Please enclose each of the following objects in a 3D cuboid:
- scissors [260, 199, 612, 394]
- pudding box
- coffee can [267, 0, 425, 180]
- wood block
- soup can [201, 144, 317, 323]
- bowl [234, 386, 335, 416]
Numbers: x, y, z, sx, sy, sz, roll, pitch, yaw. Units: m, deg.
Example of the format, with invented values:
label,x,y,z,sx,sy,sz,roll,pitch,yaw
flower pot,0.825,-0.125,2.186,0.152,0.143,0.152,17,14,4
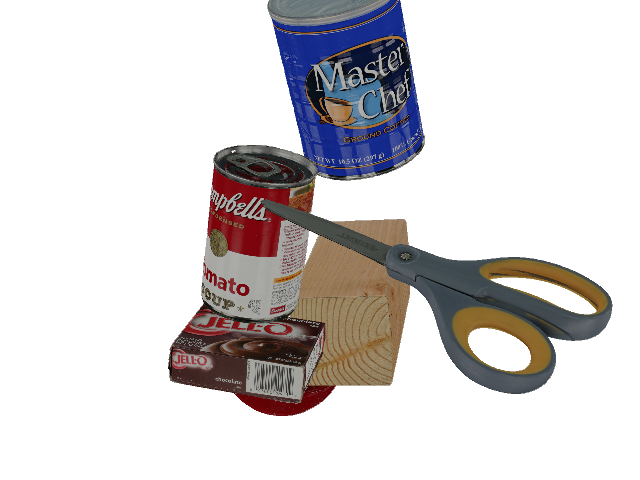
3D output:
label,x,y,z,sx,sy,sz,roll,pitch,yaw
scissors,0.045,0.026,0.550,0.202,0.016,0.096,12,42,17
pudding box,-0.059,0.092,0.886,0.113,0.039,0.090,10,21,8
coffee can,0.023,-0.134,0.854,0.103,0.140,0.103,-10,32,6
wood block,0.035,0.055,1.046,0.091,0.090,0.206,-1,20,10
soup can,-0.042,-0.005,0.711,0.068,0.102,0.068,7,25,-3
bowl,-0.046,0.160,1.265,0.162,0.055,0.162,3,25,-1
